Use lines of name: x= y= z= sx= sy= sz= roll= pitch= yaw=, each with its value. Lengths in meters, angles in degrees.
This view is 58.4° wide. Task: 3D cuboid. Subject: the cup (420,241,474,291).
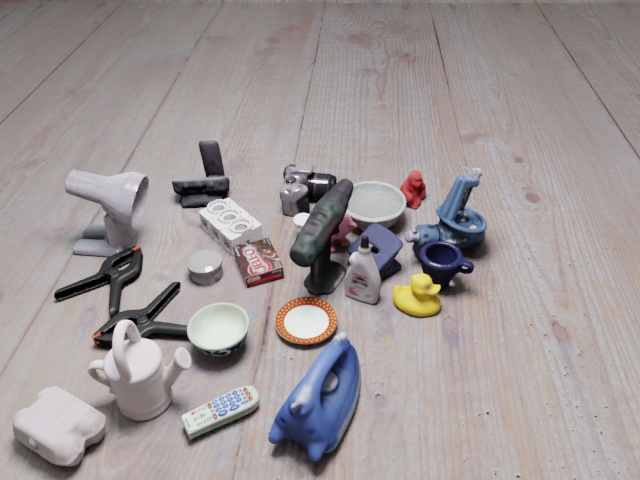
cup: x=0.272 y=0.067 z=1.244 sx=0.117 sy=0.095 sz=0.092 roll=17 pitch=43 yaw=20

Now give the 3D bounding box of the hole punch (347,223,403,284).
hole punch: x=0.124 y=0.030 z=1.294 sx=0.101 sy=0.091 sz=0.108 roll=-29 pitch=47 yaw=-29

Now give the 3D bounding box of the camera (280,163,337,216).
camera: x=-0.028 y=-0.141 z=1.494 sx=0.136 sy=0.101 sz=0.143 roll=4 pitch=40 yaw=6

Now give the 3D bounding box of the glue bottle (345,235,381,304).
glue bottle: x=0.091 y=0.058 z=1.199 sx=0.078 sy=0.173 sz=0.037 roll=14 pitch=42 yaw=18

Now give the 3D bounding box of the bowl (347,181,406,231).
bowl: x=0.130 y=-0.072 z=1.429 sx=0.167 sy=0.075 sz=0.167 roll=-1 pitch=40 yaw=1

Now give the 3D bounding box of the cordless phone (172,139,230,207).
cordless phone: x=-0.314 y=-0.183 z=1.487 sx=0.147 sy=0.185 sz=0.094 roll=-6 pitch=40 yaw=-5

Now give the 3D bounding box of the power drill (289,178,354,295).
power drill: x=0.011 y=0.004 z=1.237 sx=0.075 sy=0.209 sz=0.230 roll=17 pitch=43 yaw=21

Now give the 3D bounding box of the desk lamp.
desk lamp: x=-0.490 y=-0.066 z=1.331 sx=0.203 sy=0.214 sz=0.118 roll=3 pitch=40 yaw=5

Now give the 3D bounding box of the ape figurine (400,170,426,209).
ape figurine: x=0.244 y=-0.139 z=1.492 sx=0.078 sy=0.092 sz=0.076 roll=-19 pitch=43 yaw=-19

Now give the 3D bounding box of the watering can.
watering can: x=-0.317 y=0.218 z=1.004 sx=0.173 sy=0.194 sz=0.100 roll=-16 pitch=42 yaw=-17

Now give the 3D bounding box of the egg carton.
egg carton: x=-0.448 y=0.320 z=0.983 sx=0.150 sy=0.069 sz=0.107 roll=19 pitch=44 yaw=22

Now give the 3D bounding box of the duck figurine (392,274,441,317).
duck figurine: x=0.206 y=0.107 z=1.205 sx=0.104 sy=0.086 sz=0.077 roll=11 pitch=42 yaw=15

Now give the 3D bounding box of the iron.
iron: x=0.009 y=0.244 z=1.004 sx=0.118 sy=0.141 sz=0.259 roll=16 pitch=43 yaw=20

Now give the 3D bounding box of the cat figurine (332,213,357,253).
cat figurine: x=0.033 y=-0.039 z=1.358 sx=0.067 sy=0.118 sz=0.127 roll=-22 pitch=44 yaw=-23

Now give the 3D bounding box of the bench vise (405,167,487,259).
bench vise: x=0.296 y=-0.048 z=1.282 sx=0.208 sy=0.220 sz=0.121 roll=-31 pitch=48 yaw=-30
